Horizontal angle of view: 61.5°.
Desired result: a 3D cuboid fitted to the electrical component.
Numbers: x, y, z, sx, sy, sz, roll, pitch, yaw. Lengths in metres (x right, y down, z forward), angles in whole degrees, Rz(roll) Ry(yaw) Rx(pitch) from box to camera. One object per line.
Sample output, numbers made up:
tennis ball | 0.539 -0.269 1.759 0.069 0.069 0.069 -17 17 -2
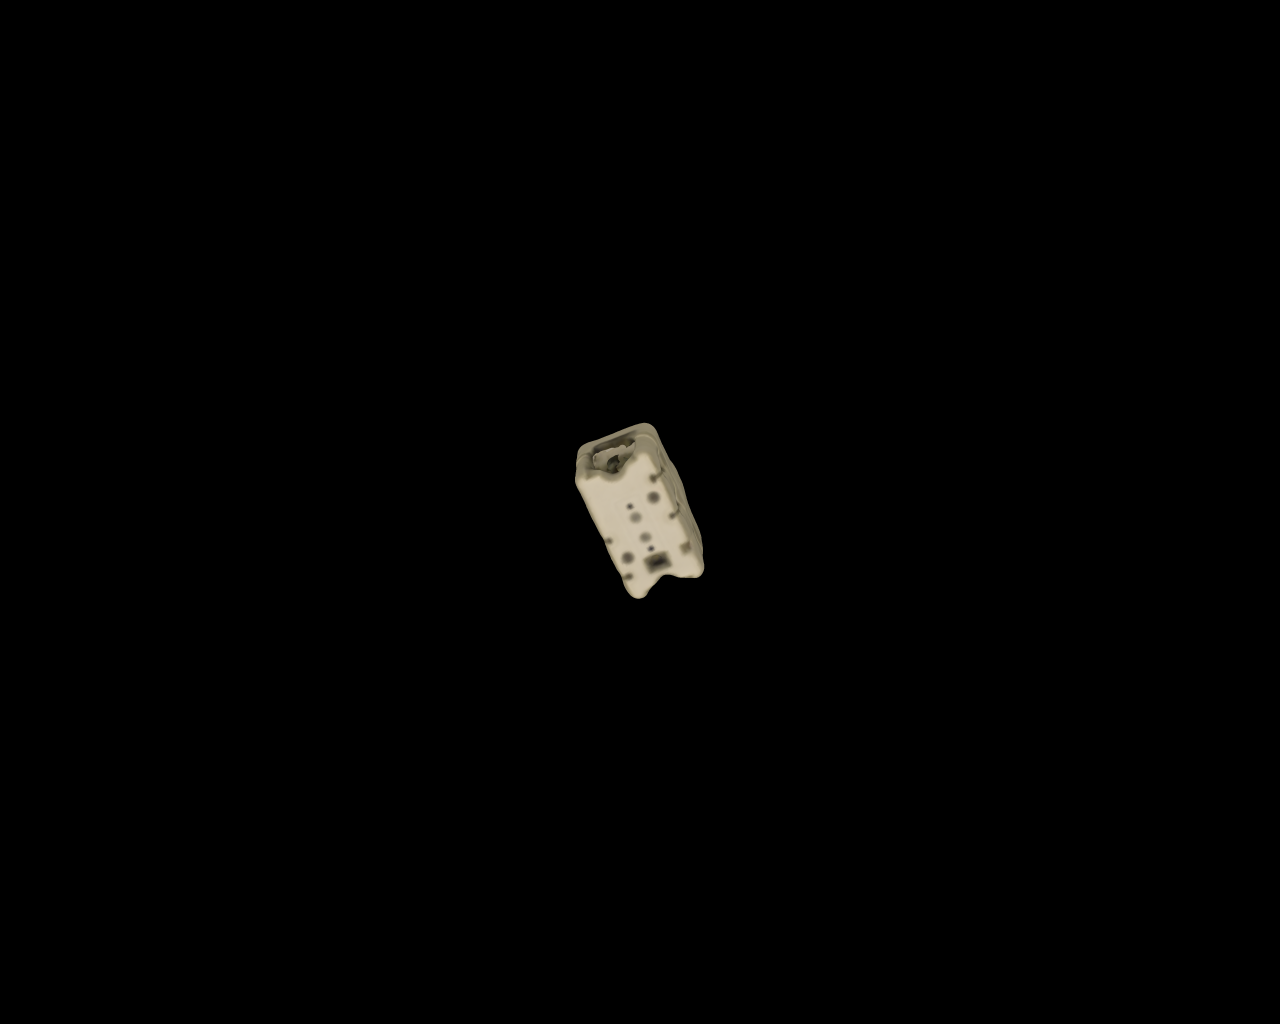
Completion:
electrical component | 0.001 -0.003 0.650 0.050 0.089 0.056 -20 24 9
